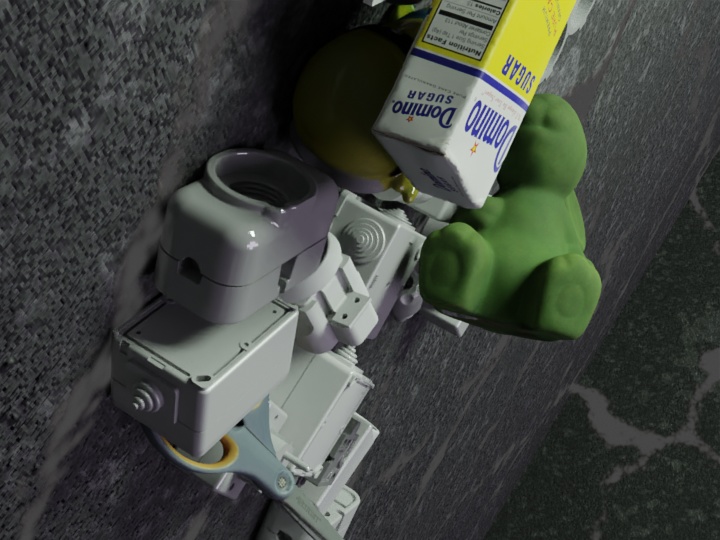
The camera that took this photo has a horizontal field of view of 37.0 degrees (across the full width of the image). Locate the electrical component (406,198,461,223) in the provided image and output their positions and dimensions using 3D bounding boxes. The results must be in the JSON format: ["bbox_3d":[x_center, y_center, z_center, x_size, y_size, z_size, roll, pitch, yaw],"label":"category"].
[{"bbox_3d":[0.066,-0.078,0.804,0.076,0.047,0.066,-63,160,9],"label":"electrical component"}]

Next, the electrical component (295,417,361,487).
[{"bbox_3d":[-0.039,0.131,0.820,0.066,0.055,0.048,-61,162,0],"label":"electrical component"}]

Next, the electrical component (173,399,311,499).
[{"bbox_3d":[-0.068,0.116,0.685,0.065,0.077,0.047,-57,162,-11],"label":"electrical component"}]

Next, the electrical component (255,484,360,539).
[{"bbox_3d":[-0.047,0.224,0.942,0.095,0.054,0.059,-17,134,-65],"label":"electrical component"}]

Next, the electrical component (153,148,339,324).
[{"bbox_3d":[-0.056,-0.022,0.547,0.095,0.054,0.059,-35,149,-52],"label":"electrical component"}]

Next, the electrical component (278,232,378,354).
[{"bbox_3d":[-0.033,0.008,0.634,0.058,0.078,0.057,-52,141,-24],"label":"electrical component"}]

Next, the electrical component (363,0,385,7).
[{"bbox_3d":[0.012,-0.168,0.493,0.042,0.064,0.081,-41,154,-49],"label":"electrical component"}]

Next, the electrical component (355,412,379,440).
[{"bbox_3d":[-0.012,0.151,0.954,0.046,0.040,0.040,-55,162,-1],"label":"electrical component"}]

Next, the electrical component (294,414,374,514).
[{"bbox_3d":[-0.031,0.148,0.882,0.083,0.047,0.075,-53,161,-22],"label":"electrical component"}]

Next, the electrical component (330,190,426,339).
[{"bbox_3d":[0.000,0.000,0.741,0.099,0.048,0.100,-62,163,3],"label":"electrical component"}]

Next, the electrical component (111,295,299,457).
[{"bbox_3d":[-0.085,0.051,0.561,0.096,0.062,0.061,-42,153,-44],"label":"electrical component"}]

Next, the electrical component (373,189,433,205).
[{"bbox_3d":[0.029,-0.065,0.739,0.046,0.040,0.040,-8,125,-61],"label":"electrical component"}]

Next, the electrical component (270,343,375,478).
[{"bbox_3d":[-0.038,0.088,0.747,0.096,0.061,0.062,-58,162,-4],"label":"electrical component"}]

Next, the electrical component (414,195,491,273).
[{"bbox_3d":[0.089,-0.023,0.922,0.099,0.064,0.099,-51,160,-27],"label":"electrical component"}]

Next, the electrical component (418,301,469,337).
[{"bbox_3d":[0.087,0.016,1.002,0.065,0.047,0.076,-58,162,-10],"label":"electrical component"}]

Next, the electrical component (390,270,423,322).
[{"bbox_3d":[0.035,0.025,0.897,0.035,0.035,0.061,-52,163,-25],"label":"electrical component"}]

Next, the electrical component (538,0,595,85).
[{"bbox_3d":[0.135,-0.206,0.772,0.150,0.062,0.089,-55,161,-17],"label":"electrical component"}]
